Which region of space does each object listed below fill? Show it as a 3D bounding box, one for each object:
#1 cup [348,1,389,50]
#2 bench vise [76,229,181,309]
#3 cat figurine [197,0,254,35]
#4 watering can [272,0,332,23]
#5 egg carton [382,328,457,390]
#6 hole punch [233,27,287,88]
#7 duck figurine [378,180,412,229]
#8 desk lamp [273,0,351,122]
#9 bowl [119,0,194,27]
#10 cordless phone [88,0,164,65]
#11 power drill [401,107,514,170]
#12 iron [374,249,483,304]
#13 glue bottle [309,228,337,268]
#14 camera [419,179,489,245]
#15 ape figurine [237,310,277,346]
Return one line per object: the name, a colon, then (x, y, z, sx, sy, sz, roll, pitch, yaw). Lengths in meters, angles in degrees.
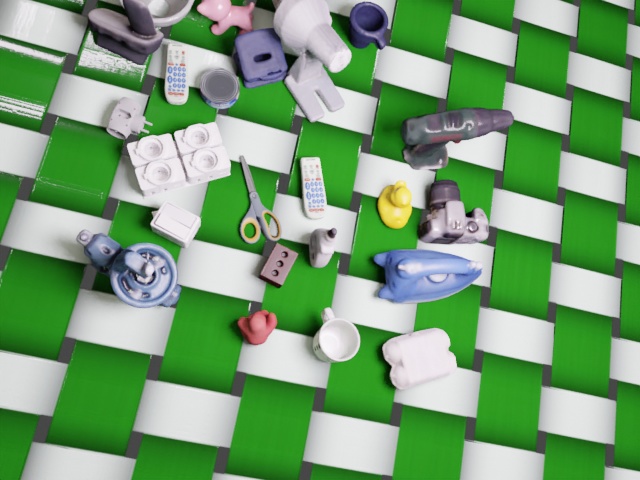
cup: (0.111, -0.481, 1.336, 0.092, 0.095, 0.118, -28, 84, -17)
bench vise: (-0.357, 0.052, 1.042, 0.207, 0.219, 0.121, 16, 74, -8)
cat figurine: (-0.206, -0.509, 1.263, 0.128, 0.117, 0.067, -1, 77, -12)
watering can: (-0.051, -0.531, 1.261, 0.173, 0.194, 0.101, 12, 74, -9)
egg carton: (0.207, 0.245, 1.194, 0.150, 0.069, 0.107, -13, 80, -15)
hole punch: (-0.129, -0.403, 1.268, 0.109, 0.091, 0.101, -20, 81, -16)
duck figurine: (0.173, -0.082, 1.257, 0.077, 0.086, 0.104, 5, 76, -11)
desk lamp: (-0.010, -0.397, 1.228, 0.118, 0.213, 0.203, -31, 84, -17)
bowl: (-0.358, -0.533, 1.259, 0.167, 0.074, 0.167, 3, 76, -11)
cordless phone: (-0.403, -0.459, 1.174, 0.147, 0.185, 0.094, 19, 73, -7)
power drill: (0.275, -0.225, 1.250, 0.230, 0.208, 0.075, -6, 78, -13)
iron: (0.252, 0.064, 1.210, 0.258, 0.141, 0.118, -4, 77, -13)
glue bottle: (0.011, 0.004, 1.156, 0.037, 0.173, 0.078, 1, 76, -11)
camera: (0.298, -0.064, 1.272, 0.143, 0.100, 0.137, 2, 76, -11)
ape figurine: (-0.124, 0.168, 1.130, 0.078, 0.092, 0.076, 13, 74, -8)
